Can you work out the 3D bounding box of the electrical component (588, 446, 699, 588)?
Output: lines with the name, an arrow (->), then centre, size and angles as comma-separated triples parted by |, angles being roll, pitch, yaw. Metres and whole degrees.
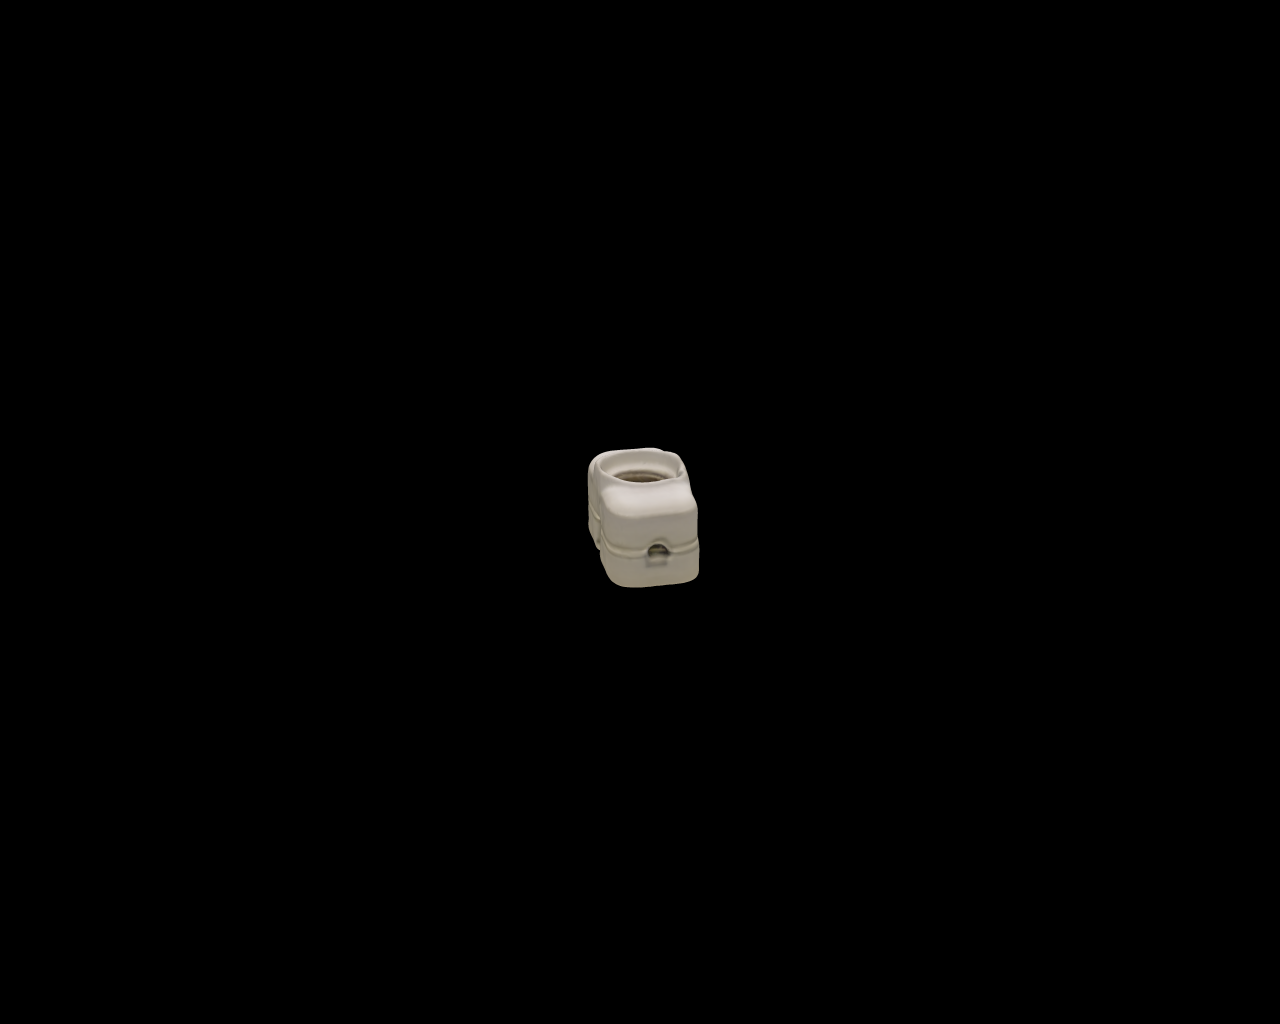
electrical component -> 0.001, -0.003, 0.650 | 0.054, 0.059, 0.095 | -5, 25, -10
